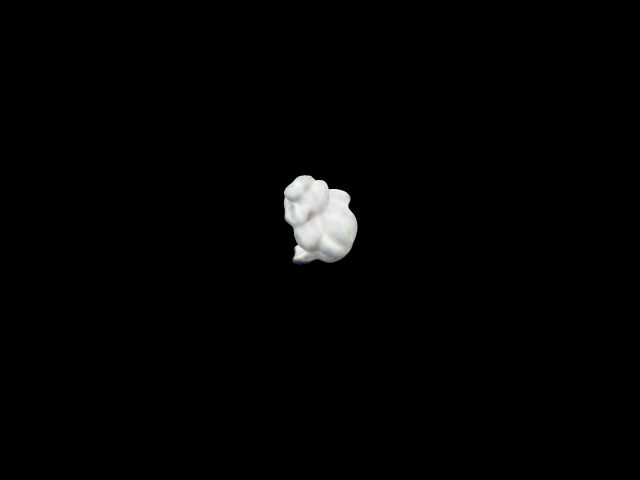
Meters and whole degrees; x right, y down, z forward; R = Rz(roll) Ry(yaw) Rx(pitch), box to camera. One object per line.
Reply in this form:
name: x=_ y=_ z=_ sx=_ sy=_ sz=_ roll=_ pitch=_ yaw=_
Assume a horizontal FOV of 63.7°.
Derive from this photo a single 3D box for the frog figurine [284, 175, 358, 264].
frog figurine: x=0.003 y=-0.043 z=0.850 sx=0.123 sy=0.155 sz=0.140 roll=27 pitch=51 yaw=25
